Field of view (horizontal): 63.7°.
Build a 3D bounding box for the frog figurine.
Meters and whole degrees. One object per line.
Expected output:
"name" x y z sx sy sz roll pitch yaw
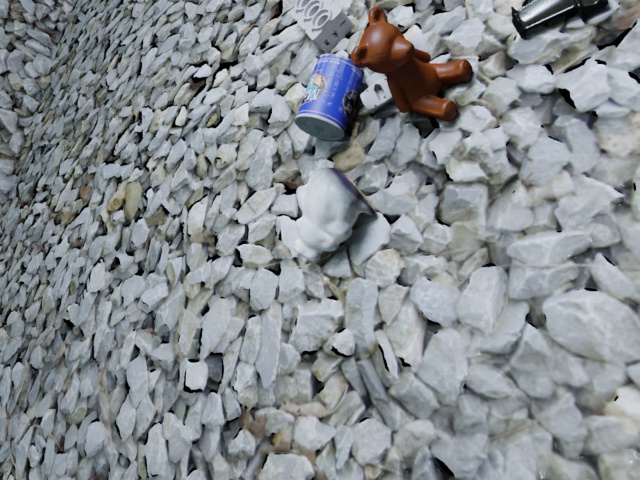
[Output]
"frog figurine" 0.003 -0.046 0.919 0.159 0.121 0.139 -42 68 1
